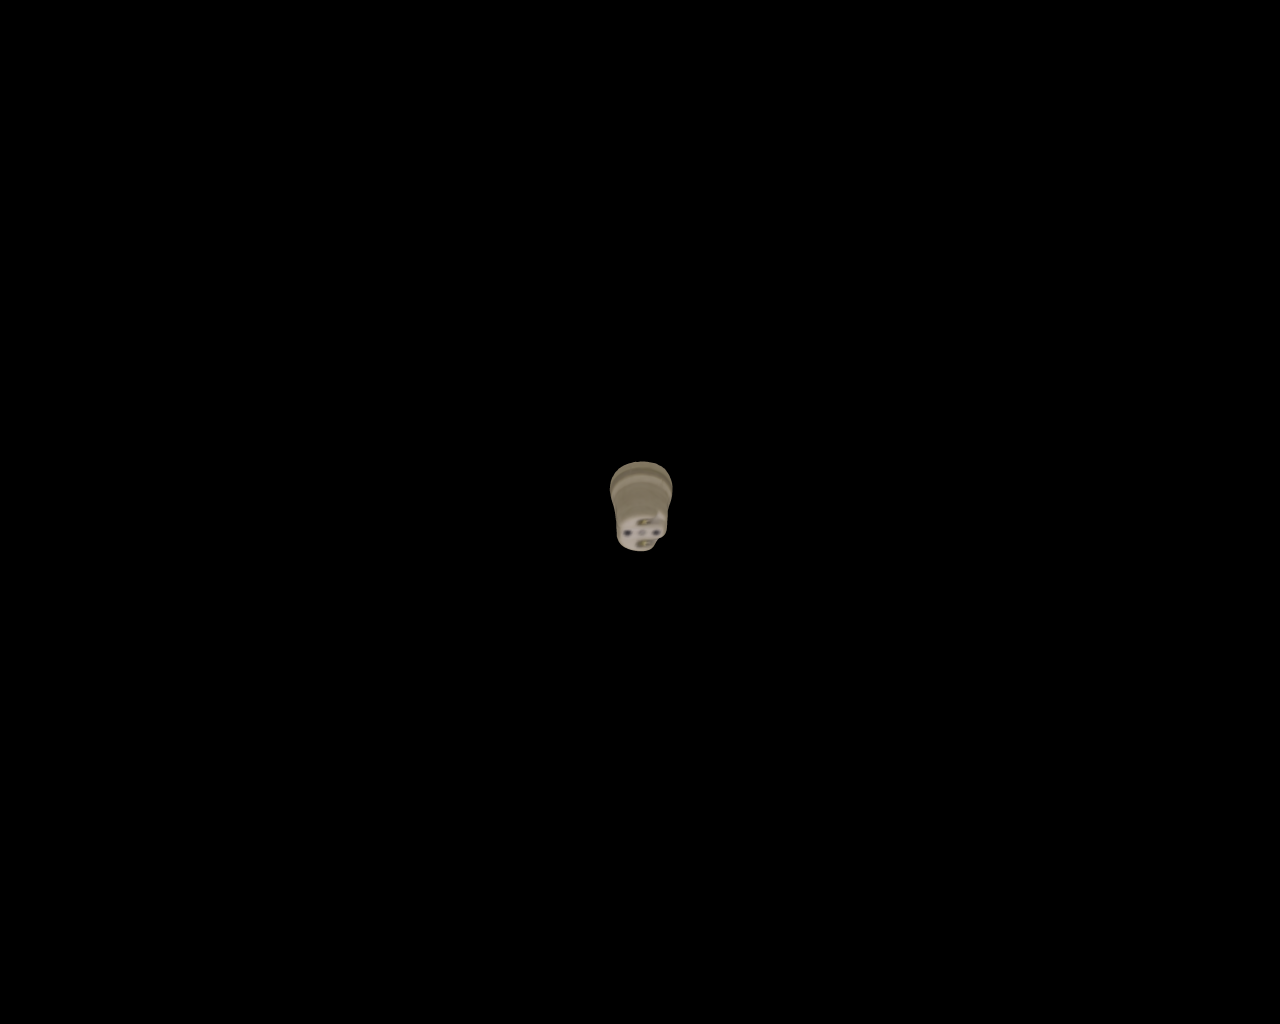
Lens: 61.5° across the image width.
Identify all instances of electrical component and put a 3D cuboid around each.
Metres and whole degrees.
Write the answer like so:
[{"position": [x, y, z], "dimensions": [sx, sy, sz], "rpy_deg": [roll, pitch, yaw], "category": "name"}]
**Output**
[{"position": [0.001, -0.003, 0.650], "dimensions": [0.040, 0.040, 0.046], "rpy_deg": [0, 43, 0], "category": "electrical component"}]
